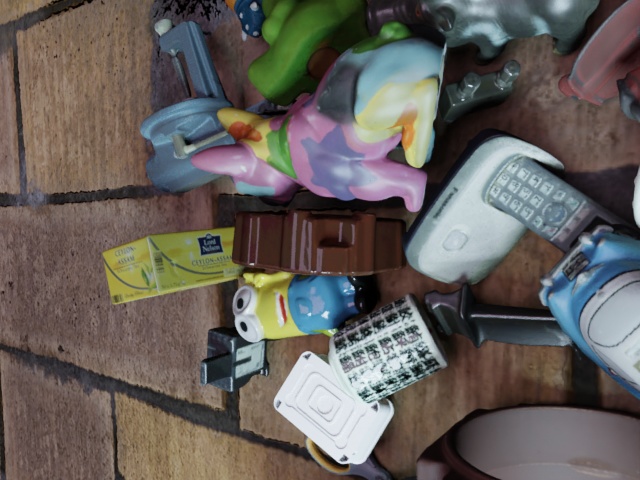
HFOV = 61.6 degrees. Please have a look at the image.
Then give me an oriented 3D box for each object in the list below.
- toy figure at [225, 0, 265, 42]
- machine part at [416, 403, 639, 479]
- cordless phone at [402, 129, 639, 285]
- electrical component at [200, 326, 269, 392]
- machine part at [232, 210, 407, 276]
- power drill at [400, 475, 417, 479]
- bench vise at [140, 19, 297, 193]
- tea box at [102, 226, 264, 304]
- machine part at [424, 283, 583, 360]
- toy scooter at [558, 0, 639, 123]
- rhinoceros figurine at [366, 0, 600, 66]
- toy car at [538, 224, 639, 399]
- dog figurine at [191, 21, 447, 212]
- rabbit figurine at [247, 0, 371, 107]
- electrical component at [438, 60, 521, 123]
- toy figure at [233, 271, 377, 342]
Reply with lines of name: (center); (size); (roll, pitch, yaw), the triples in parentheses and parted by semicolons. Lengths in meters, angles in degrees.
toy figure: (-0.096, -0.314, 0.651); (0.058, 0.064, 0.154); (-26, 82, -3)
machine part: (0.188, 0.191, 0.401); (0.202, 0.201, 0.087); (-2, 91, 37)
cordless phone: (0.181, 0.003, 0.471); (0.184, 0.089, 0.146); (37, 115, 12)
electrical component: (-0.115, 0.148, 0.672); (0.048, 0.119, 0.074); (8, 102, 35)
machine part: (-0.001, -0.002, 0.545); (0.180, 0.179, 0.056); (5, 94, 36)
power drill: (0.010, 0.325, 0.530); (0.086, 0.207, 0.232); (44, 142, 11)
bench vise: (-0.138, -0.169, 0.662); (0.224, 0.129, 0.240); (-21, 86, 33)
tea box: (-0.164, 0.027, 0.665); (0.098, 0.169, 0.068); (-14, 88, 35)
machine part: (0.168, 0.074, 0.491); (0.139, 0.084, 0.039); (3, 52, 27)
toy scooter: (0.246, -0.128, 0.387); (0.135, 0.075, 0.184); (-42, 38, 38)
rhinoceros figurine: (0.135, -0.195, 0.461); (0.191, 0.112, 0.073); (5, 100, 28)
toy car: (0.246, 0.065, 0.385); (0.162, 0.103, 0.109); (37, 111, -1)
dog figurine: (-0.006, -0.101, 0.478); (0.219, 0.108, 0.191); (6, 142, 10)
rabbit figurine: (-0.020, -0.238, 0.562); (0.170, 0.121, 0.159); (65, 146, 36)
electrical component: (0.143, -0.132, 0.489); (0.063, 0.094, 0.021); (-16, 82, -1)
toy figure: (-0.019, 0.076, 0.620); (0.180, 0.089, 0.082); (-16, 56, 27)
